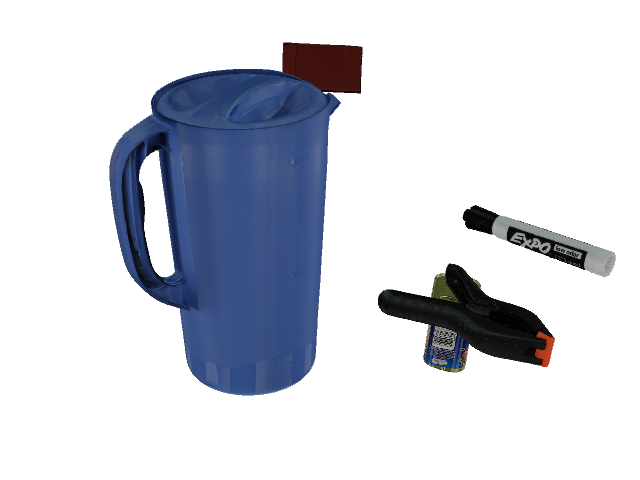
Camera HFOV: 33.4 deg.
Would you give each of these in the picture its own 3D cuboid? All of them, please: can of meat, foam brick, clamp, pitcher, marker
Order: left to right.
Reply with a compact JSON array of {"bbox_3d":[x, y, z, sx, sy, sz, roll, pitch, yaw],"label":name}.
[{"bbox_3d":[-0.067,-0.002,0.831,0.149,0.243,0.145,5,27,9],"label":"pitcher"},{"bbox_3d":[0.002,-0.188,1.165,0.078,0.051,0.053,0,11,-16],"label":"foam brick"},{"bbox_3d":[0.159,0.100,1.300,0.057,0.084,0.102,10,24,7],"label":"can of meat"},{"bbox_3d":[0.154,0.069,1.031,0.172,0.039,0.120,24,36,29],"label":"clamp"},{"bbox_3d":[0.157,-0.002,0.784,0.121,0.020,0.020,22,13,35],"label":"marker"}]
